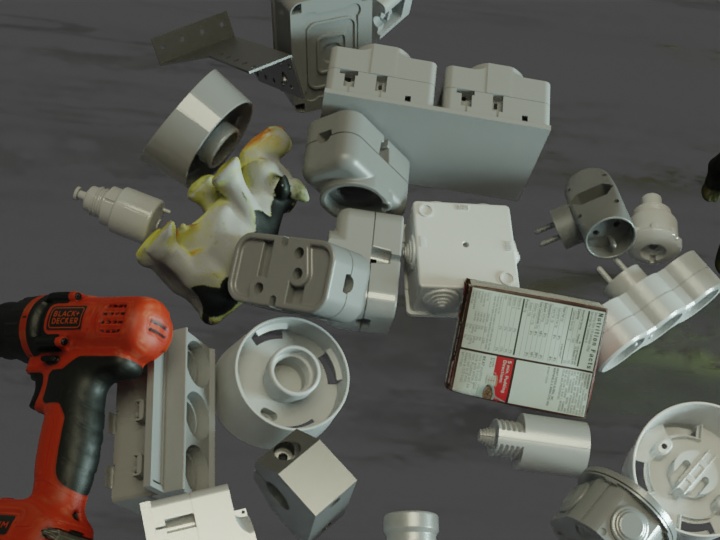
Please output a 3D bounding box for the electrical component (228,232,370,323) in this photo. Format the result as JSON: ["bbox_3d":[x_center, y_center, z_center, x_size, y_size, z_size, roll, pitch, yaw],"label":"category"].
[{"bbox_3d":[-0.043,0.007,0.812,0.095,0.059,0.053,7,83,35],"label":"electrical component"}]

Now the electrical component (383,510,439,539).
[{"bbox_3d":[0.037,0.200,0.774,0.040,0.040,0.046,3,66,-7],"label":"electrical component"}]

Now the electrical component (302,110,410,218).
[{"bbox_3d":[-0.003,-0.080,0.896,0.054,0.095,0.059,-15,53,32],"label":"electrical component"}]

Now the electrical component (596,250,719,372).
[{"bbox_3d":[0.229,0.021,0.897,0.138,0.052,0.073,-28,68,-22],"label":"electrical component"}]

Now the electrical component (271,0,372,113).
[{"bbox_3d":[-0.035,-0.205,0.950,0.078,0.113,0.057,-15,45,-17],"label":"electrical component"}]

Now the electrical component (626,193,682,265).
[{"bbox_3d":[0.256,-0.039,0.941,0.048,0.048,0.062,11,53,-2],"label":"electrical component"}]

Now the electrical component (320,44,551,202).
[{"bbox_3d":[0.060,-0.127,0.926,0.186,0.105,0.060,9,59,-3],"label":"electrical component"}]

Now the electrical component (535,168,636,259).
[{"bbox_3d":[0.190,-0.042,0.928,0.079,0.043,0.077,-23,36,13],"label":"electrical component"}]

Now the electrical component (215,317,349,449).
[{"bbox_3d":[-0.060,0.086,0.824,0.099,0.064,0.099,9,64,-18],"label":"electrical component"}]

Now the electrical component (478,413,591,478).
[{"bbox_3d":[0.131,0.132,0.823,0.081,0.043,0.043,9,59,-3],"label":"electrical component"}]

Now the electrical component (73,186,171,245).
[{"bbox_3d":[-0.197,-0.049,0.881,0.078,0.040,0.040,21,59,3],"label":"electrical component"}]

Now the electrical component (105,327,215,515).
[{"bbox_3d":[-0.143,0.111,0.779,0.063,0.078,0.121,-14,59,17],"label":"electrical component"}]

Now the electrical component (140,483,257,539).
[{"bbox_3d":[-0.098,0.205,0.685,0.062,0.150,0.089,-11,62,-14],"label":"electrical component"}]

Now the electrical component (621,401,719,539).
[{"bbox_3d":[0.251,0.156,0.815,0.099,0.064,0.099,4,60,-6],"label":"electrical component"}]

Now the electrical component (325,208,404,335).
[{"bbox_3d":[0.000,0.000,0.874,0.059,0.053,0.095,8,59,-4],"label":"electrical component"}]

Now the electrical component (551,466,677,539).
[{"bbox_3d":[0.183,0.186,0.780,0.080,0.080,0.051,40,67,14],"label":"electrical component"}]

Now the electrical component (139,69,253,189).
[{"bbox_3d":[-0.137,-0.119,0.899,0.064,0.099,0.099,37,62,6],"label":"electrical component"}]

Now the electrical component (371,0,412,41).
[{"bbox_3d":[0.004,-0.274,1.034,0.089,0.050,0.055,38,62,13],"label":"electrical component"}]

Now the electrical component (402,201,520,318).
[{"bbox_3d":[0.083,-0.009,0.896,0.100,0.048,0.099,2,59,-8],"label":"electrical component"}]
